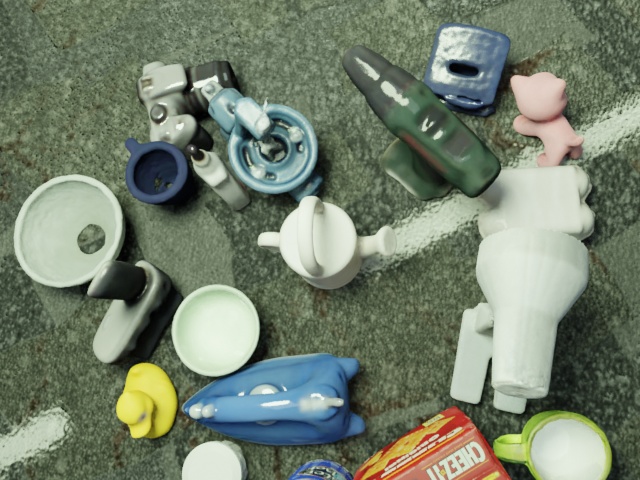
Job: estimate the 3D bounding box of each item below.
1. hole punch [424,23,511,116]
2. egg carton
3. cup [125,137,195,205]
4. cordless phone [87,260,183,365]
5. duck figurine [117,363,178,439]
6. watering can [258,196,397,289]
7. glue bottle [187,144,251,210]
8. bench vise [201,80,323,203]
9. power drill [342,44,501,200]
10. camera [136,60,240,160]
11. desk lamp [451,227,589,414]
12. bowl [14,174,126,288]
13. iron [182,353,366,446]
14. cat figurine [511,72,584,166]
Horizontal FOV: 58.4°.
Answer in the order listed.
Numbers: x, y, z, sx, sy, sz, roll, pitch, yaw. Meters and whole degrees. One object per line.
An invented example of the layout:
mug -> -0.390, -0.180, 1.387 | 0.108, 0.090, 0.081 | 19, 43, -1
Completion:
hole punch -> 0.206, -0.239, 0.809 | 0.108, 0.091, 0.101 | 15, 81, 11
egg carton -> 0.287, -0.045, 0.770 | 0.150, 0.069, 0.107 | -4, 78, 7
cup -> -0.232, -0.096, 0.840 | 0.092, 0.095, 0.117 | -44, 76, -2
cordless phone -> -0.274, 0.092, 0.762 | 0.094, 0.185, 0.148 | 23, 83, 12
duck figurine -> -0.246, 0.222, 0.783 | 0.077, 0.086, 0.104 | -15, 77, 5
watering can -> 0.007, 0.000, 0.736 | 0.173, 0.194, 0.101 | -20, 76, 4
glue bottle -> -0.146, -0.095, 0.788 | 0.037, 0.173, 0.078 | -39, 76, -1
bench vise -> -0.097, -0.142, 0.766 | 0.207, 0.220, 0.121 | 26, 83, 12
power drill -> 0.124, -0.131, 0.739 | 0.229, 0.208, 0.075 | 41, 87, 14
camera -> -0.191, -0.210, 0.854 | 0.136, 0.101, 0.143 | -16, 77, 5
desk lamp -> 0.230, 0.103, 0.674 | 0.117, 0.214, 0.203 | 10, 80, 10
bowl -> -0.357, -0.008, 0.851 | 0.167, 0.075, 0.167 | -2, 79, 8
iron -> -0.076, 0.212, 0.733 | 0.258, 0.141, 0.118 | -7, 78, 7
cat figurine -> 0.308, -0.169, 0.767 | 0.067, 0.118, 0.127 | -32, 76, 1
